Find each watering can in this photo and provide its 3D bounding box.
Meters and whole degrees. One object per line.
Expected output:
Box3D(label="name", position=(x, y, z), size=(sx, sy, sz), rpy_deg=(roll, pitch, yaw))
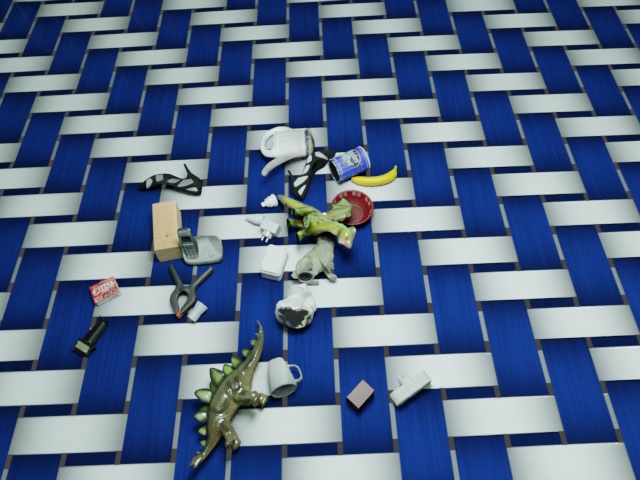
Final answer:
Box3D(label="watering can", position=(-0.133, -0.365, 2.091), size=(0.224, 0.101, 0.356), rpy_deg=(-4, 41, 1))

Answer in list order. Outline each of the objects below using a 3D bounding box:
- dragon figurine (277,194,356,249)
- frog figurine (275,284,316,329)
Box3D(label="dragon figurine", position=(0.006, -0.095, 1.891), size=(0.244, 0.119, 0.419), rpy_deg=(-13, 39, -16))
Box3D(label="frog figurine", position=(-0.083, 0.223, 1.756), size=(0.137, 0.121, 0.162), rpy_deg=(-14, 23, 3))
